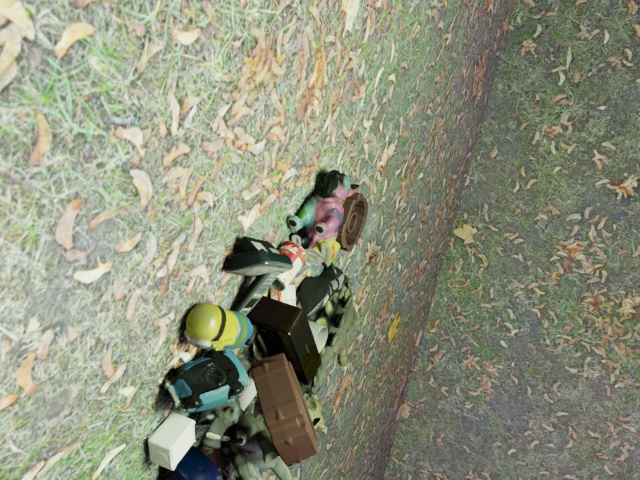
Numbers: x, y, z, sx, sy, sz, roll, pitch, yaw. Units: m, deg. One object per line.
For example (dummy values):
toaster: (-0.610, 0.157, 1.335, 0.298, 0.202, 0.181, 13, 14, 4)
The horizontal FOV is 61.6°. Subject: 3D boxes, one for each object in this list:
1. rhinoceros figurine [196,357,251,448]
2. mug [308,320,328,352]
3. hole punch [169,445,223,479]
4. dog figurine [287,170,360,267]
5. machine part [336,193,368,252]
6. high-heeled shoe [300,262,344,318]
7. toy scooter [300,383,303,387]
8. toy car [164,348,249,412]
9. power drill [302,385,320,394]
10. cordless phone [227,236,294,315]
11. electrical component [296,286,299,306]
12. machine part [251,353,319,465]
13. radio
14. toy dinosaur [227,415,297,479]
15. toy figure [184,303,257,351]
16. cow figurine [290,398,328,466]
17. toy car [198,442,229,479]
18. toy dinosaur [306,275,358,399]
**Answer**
rhinoceros figurine: (-0.206, 0.340, 1.141, 0.073, 0.112, 0.190, 65, 41, -61)
mug: (-0.047, 0.244, 1.417, 0.081, 0.107, 0.109, -63, 151, -20)
hole punch: (-0.271, 0.495, 1.120, 0.142, 0.116, 0.092, 25, 77, -67)
dog figurine: (0.022, -0.064, 1.335, 0.219, 0.109, 0.191, -54, 145, -40)
machine part: (0.079, -0.055, 1.532, 0.179, 0.056, 0.179, -48, 148, -45)
high-heeled shoe: (0.007, 0.155, 1.484, 0.249, 0.086, 0.145, -62, 151, -43)
toy scooter: (-0.107, 0.416, 1.429, 0.184, 0.075, 0.135, -66, -170, -27)
toy car: (-0.229, 0.294, 1.065, 0.161, 0.109, 0.102, -18, 148, -40)
power drill: (-0.077, 0.441, 1.555, 0.231, 0.086, 0.207, 64, 43, -59)
cordless phone: (-0.152, 0.091, 1.124, 0.184, 0.089, 0.146, -55, 158, 8)
electrical component: (-0.077, 0.164, 1.395, 0.094, 0.021, 0.063, -69, 157, -5)
machine part: (-0.074, 0.366, 1.173, 0.087, 0.201, 0.201, -20, 139, -4)
radio: (-0.083, 0.234, 1.250, 0.073, 0.131, 0.229, -53, 146, -33)
toy dinosaur: (-0.162, 0.480, 1.250, 0.131, 0.192, 0.404, -28, 138, -23)
toy figure: (-0.197, 0.173, 1.072, 0.180, 0.082, 0.089, 17, 73, -59)
cow figurine: (-0.058, 0.520, 1.457, 0.195, 0.086, 0.127, -57, 133, -16)
toy car: (-0.254, 0.543, 1.263, 0.089, 0.053, 0.201, -48, 147, -48)
toy dinosaur: (0.035, 0.277, 1.566, 0.198, 0.105, 0.471, 80, 19, -47)
